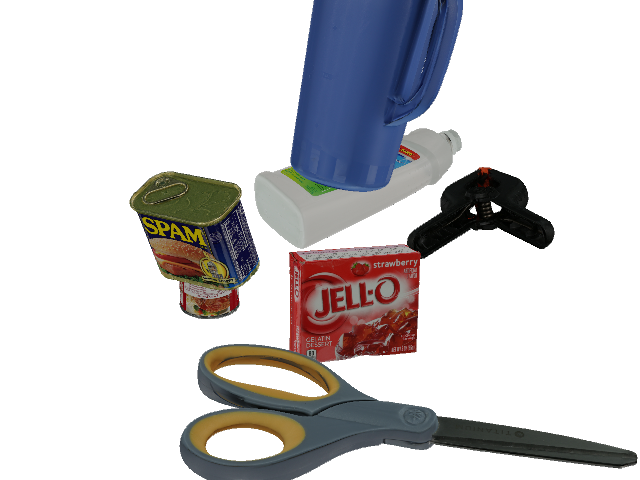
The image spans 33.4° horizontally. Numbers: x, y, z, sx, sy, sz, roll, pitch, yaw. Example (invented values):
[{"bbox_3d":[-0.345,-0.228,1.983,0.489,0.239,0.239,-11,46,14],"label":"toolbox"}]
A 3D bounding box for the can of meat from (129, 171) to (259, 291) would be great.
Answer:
[{"bbox_3d":[-0.110,-0.007,0.950,0.102,0.084,0.057,12,45,30],"label":"can of meat"}]

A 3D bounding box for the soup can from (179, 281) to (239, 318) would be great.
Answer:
[{"bbox_3d":[-0.125,0.027,1.191,0.068,0.102,0.068,1,25,-1],"label":"soup can"}]

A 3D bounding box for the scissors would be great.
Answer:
[{"bbox_3d":[0.027,0.090,0.464,0.202,0.016,0.096,15,34,22],"label":"scissors"}]

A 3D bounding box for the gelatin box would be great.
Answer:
[{"bbox_3d":[0.023,0.043,0.734,0.089,0.073,0.030,-4,14,-19],"label":"gelatin box"}]

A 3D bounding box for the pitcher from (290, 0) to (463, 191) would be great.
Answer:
[{"bbox_3d":[0.050,-0.174,1.078,0.145,0.243,0.149,12,18,-1],"label":"pitcher"}]

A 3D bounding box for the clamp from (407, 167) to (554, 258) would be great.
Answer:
[{"bbox_3d":[0.153,-0.027,0.942,0.120,0.039,0.171,4,26,19],"label":"clamp"}]

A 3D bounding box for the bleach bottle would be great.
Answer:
[{"bbox_3d":[0.054,-0.077,1.236,0.250,0.068,0.103,-25,44,-26],"label":"bleach bottle"}]
